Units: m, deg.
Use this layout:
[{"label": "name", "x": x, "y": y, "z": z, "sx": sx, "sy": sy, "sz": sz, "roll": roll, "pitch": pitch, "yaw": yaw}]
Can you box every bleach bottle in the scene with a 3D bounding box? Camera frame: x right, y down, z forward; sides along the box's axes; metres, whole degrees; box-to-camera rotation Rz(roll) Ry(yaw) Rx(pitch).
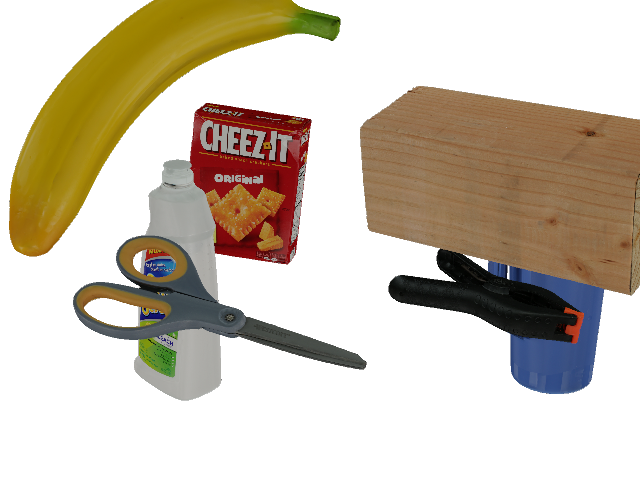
[{"label": "bleach bottle", "x": -0.150, "y": 0.036, "z": 1.105, "sx": 0.067, "sy": 0.251, "sz": 0.103, "roll": -21, "pitch": 33, "yaw": -40}]

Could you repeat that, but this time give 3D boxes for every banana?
[{"label": "banana", "x": -0.081, "y": -0.074, "z": 0.505, "sx": 0.070, "sy": 0.197, "sz": 0.037, "roll": 39, "pitch": -23, "yaw": 24}]

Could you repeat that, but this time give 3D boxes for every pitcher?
[{"label": "pitcher", "x": 0.299, "y": 0.075, "z": 1.398, "sx": 0.149, "sy": 0.243, "sz": 0.144, "roll": 5, "pitch": 20, "yaw": 15}]

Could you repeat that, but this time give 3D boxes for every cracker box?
[{"label": "cracker box", "x": -0.109, "y": -0.082, "z": 1.573, "sx": 0.164, "sy": 0.214, "sz": 0.072, "roll": 10, "pitch": 20, "yaw": 7}]

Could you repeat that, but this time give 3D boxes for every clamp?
[{"label": "clamp", "x": 0.159, "y": 0.049, "z": 0.983, "sx": 0.172, "sy": 0.039, "sz": 0.120, "roll": 18, "pitch": 30, "yaw": 16}]

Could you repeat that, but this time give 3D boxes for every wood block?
[{"label": "wood block", "x": 0.140, "y": -0.043, "z": 0.763, "sx": 0.206, "sy": 0.090, "sz": 0.090, "roll": 15, "pitch": 35, "yaw": 33}]

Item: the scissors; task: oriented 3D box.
[{"label": "scissors", "x": -0.066, "y": 0.040, "z": 0.730, "sx": 0.202, "sy": 0.096, "sz": 0.016, "roll": 5, "pitch": -41, "yaw": 3}]
